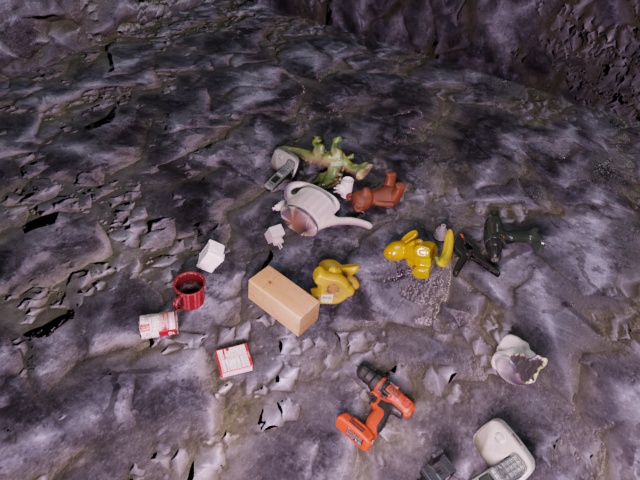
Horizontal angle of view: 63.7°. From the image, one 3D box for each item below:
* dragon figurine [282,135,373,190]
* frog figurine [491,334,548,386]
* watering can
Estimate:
[{"bbox_3d":[0.013,-0.304,2.094,0.410,0.119,0.249,0,47,11],"label":"dragon figurine"},{"bbox_3d":[0.555,0.342,1.478,0.137,0.122,0.160,-10,8,-7],"label":"frog figurine"},{"bbox_3d":[0.006,-0.093,1.855,0.349,0.101,0.229,32,47,12],"label":"watering can"}]
